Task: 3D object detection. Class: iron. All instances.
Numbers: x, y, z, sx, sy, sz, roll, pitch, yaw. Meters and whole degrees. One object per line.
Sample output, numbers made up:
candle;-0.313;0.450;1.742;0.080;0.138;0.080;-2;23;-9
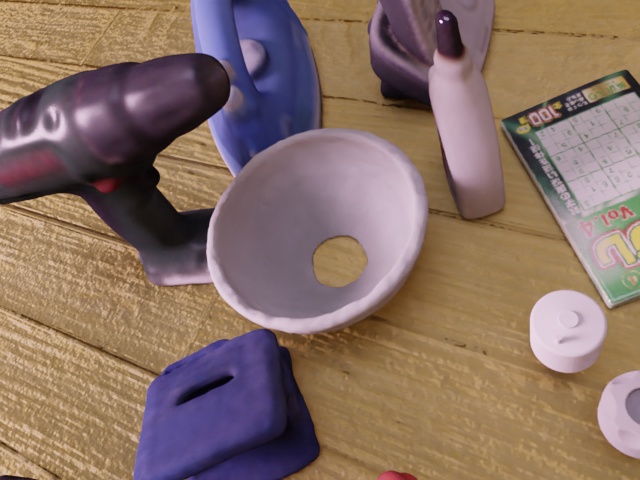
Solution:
iron;-0.069;-0.152;0.509;0.118;0.142;0.258;-19;57;9

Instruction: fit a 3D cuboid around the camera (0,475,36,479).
camera;-0.173;0.219;0.359;0.136;0.101;0.143;-13;58;12

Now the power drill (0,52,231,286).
power drill;-0.134;-0.042;0.429;0.229;0.209;0.075;-5;60;17

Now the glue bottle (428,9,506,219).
glue bottle;0.096;-0.087;0.392;0.037;0.173;0.078;-19;57;9

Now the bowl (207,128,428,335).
bowl;0.004;0.002;0.435;0.167;0.075;0.167;-9;59;15

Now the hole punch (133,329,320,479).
hole punch;-0.069;0.114;0.387;0.108;0.091;0.101;-26;56;4

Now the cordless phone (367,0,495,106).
cordless phone;0.084;-0.214;0.462;0.094;0.185;0.147;5;64;23

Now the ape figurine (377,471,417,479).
ape figurine;0.051;0.164;0.314;0.076;0.092;0.077;-26;56;4
